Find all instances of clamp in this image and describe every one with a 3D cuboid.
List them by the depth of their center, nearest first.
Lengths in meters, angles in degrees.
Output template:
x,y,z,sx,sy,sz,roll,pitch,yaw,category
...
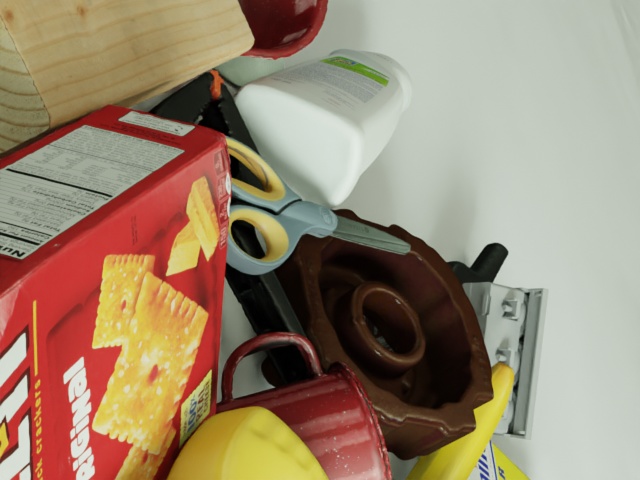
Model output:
x,y,z,sx,sy,sz,roll,pitch,yaw,category
-0.078,-0.022,0.629,0.164,0.036,0.210,22,46,-38,clamp
0.140,0.068,0.962,0.171,0.039,0.120,-11,81,-54,clamp

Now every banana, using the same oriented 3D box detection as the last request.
x,y,z,sx,sy,sz,roll,pitch,yaw,category
0.083,0.167,0.746,0.037,0.070,0.197,37,50,6,banana

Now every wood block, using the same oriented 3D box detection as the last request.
x,y,z,sx,sy,sz,roll,pitch,yaw,category
-0.128,-0.106,0.548,0.090,0.091,0.205,64,28,-9,wood block

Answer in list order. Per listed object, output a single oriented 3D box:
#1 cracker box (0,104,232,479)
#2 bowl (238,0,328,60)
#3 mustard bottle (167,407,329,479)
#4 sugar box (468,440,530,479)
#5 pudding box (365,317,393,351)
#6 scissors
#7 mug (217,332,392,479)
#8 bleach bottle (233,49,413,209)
x,y,z,sx,sy,sz,roll,pitch,yaw,category
-0.108,0.057,0.416,0.213,0.072,0.164,-49,148,-60,cracker box
-0.072,-0.184,0.713,0.161,0.055,0.162,18,60,-35,bowl
-0.053,0.156,0.426,0.096,0.058,0.191,65,32,-16,mustard bottle
0.142,0.223,0.851,0.176,0.048,0.093,47,35,-37,sugar box
0.071,0.090,0.823,0.090,0.039,0.113,47,35,-37,pudding box
-0.004,0.001,0.656,0.201,0.016,0.096,31,42,-36,scissors
-0.019,0.108,0.572,0.081,0.093,0.117,-13,91,-17,mug
0.022,-0.100,0.809,0.102,0.068,0.250,27,26,12,bleach bottle
